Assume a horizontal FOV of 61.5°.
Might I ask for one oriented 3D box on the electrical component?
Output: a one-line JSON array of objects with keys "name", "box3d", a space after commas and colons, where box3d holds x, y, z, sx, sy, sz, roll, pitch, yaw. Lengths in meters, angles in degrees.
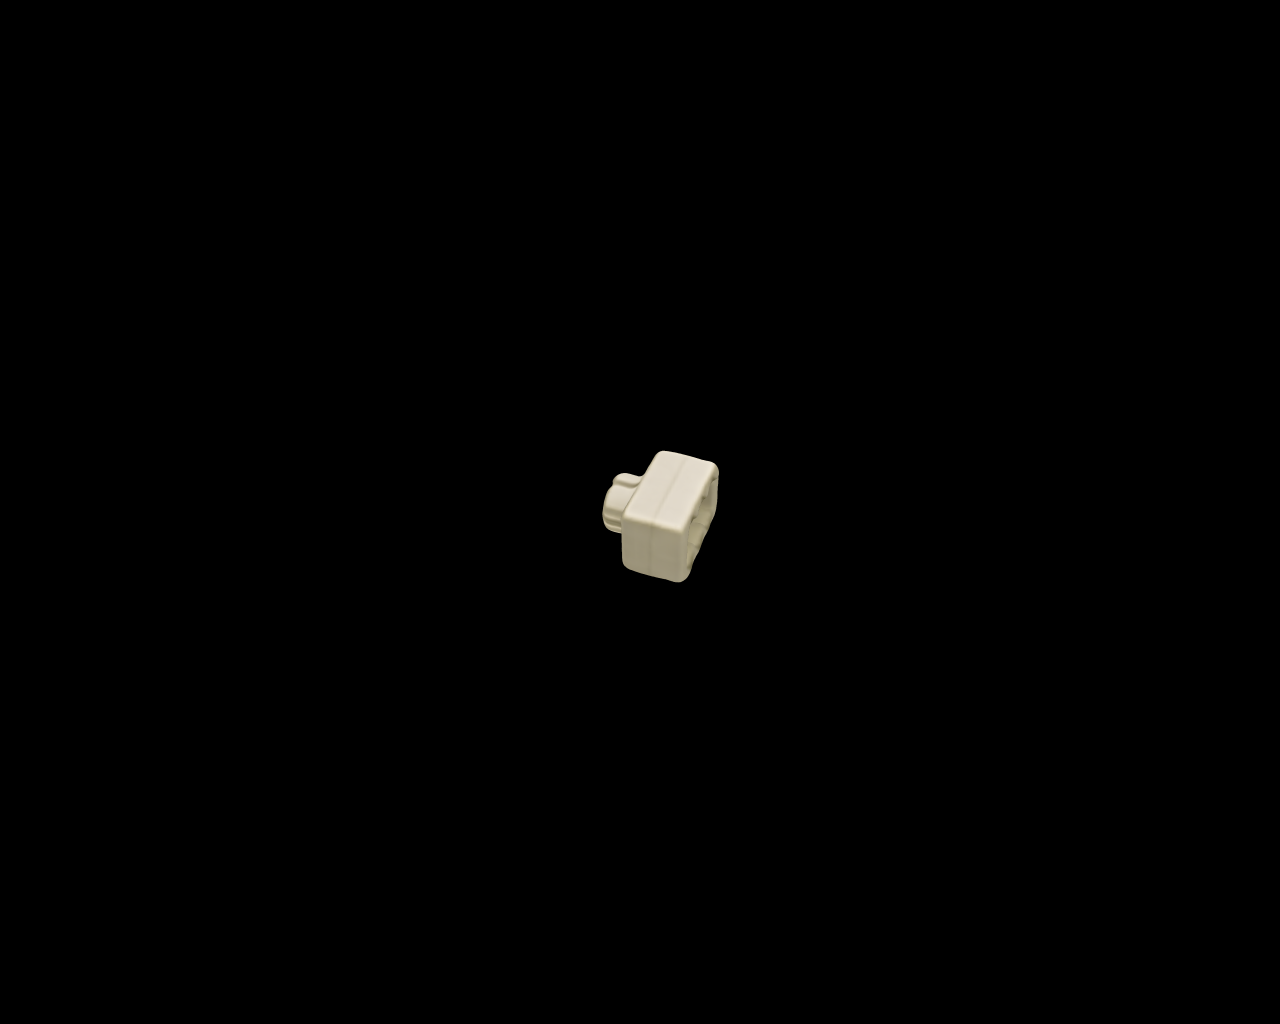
[{"name": "electrical component", "box3d": [0.001, -0.003, 0.650, 0.077, 0.047, 0.066, 15, 47, 15]}]
